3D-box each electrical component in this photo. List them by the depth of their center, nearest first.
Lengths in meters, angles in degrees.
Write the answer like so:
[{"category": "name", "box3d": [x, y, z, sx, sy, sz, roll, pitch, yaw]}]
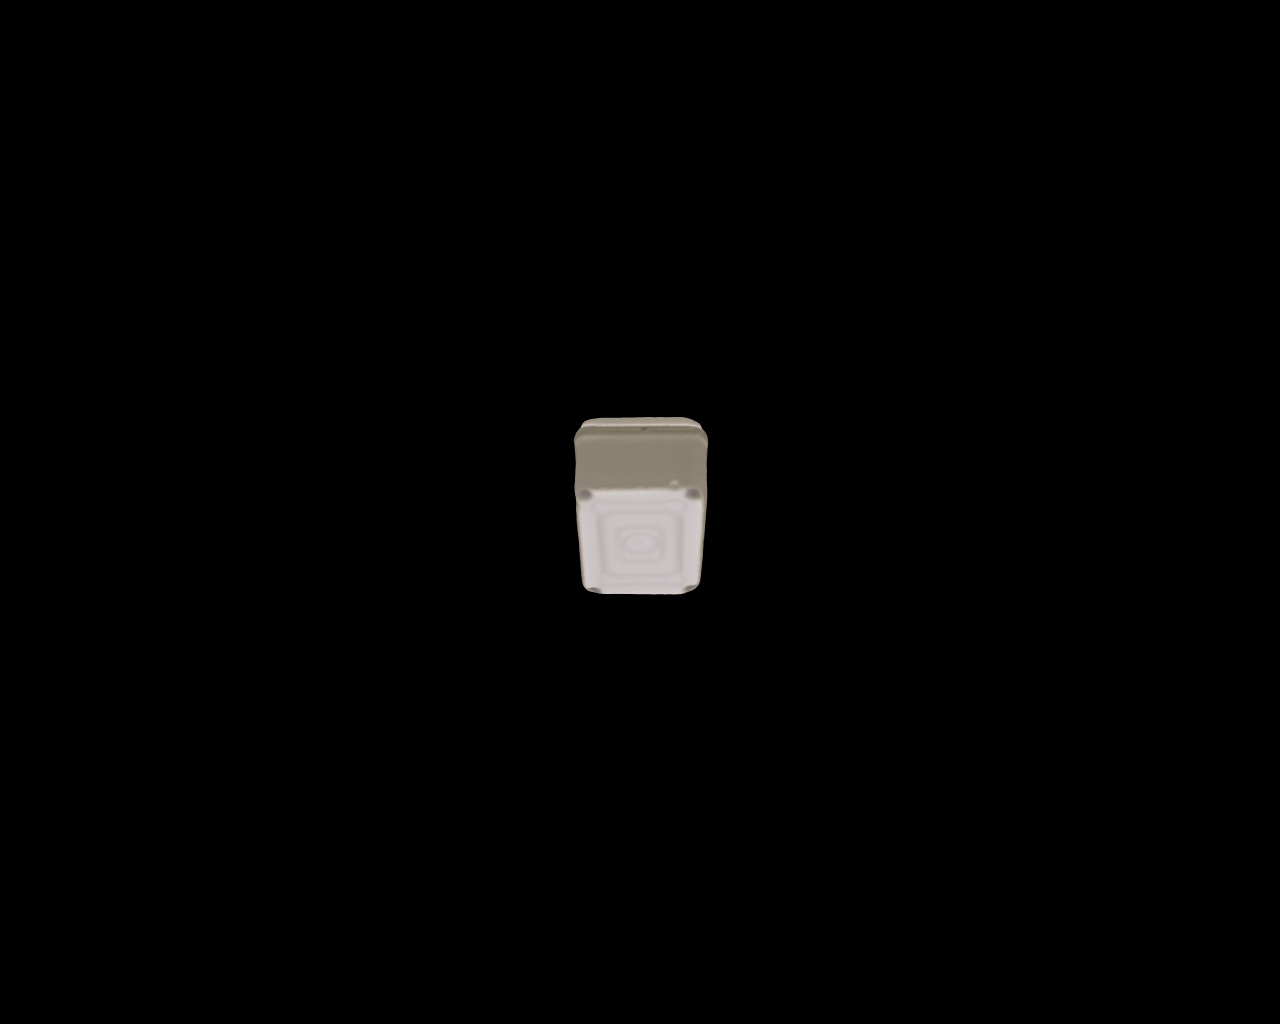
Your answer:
[{"category": "electrical component", "box3d": [0.001, -0.003, 0.650, 0.078, 0.057, 0.113, 0, -37, 0]}]
